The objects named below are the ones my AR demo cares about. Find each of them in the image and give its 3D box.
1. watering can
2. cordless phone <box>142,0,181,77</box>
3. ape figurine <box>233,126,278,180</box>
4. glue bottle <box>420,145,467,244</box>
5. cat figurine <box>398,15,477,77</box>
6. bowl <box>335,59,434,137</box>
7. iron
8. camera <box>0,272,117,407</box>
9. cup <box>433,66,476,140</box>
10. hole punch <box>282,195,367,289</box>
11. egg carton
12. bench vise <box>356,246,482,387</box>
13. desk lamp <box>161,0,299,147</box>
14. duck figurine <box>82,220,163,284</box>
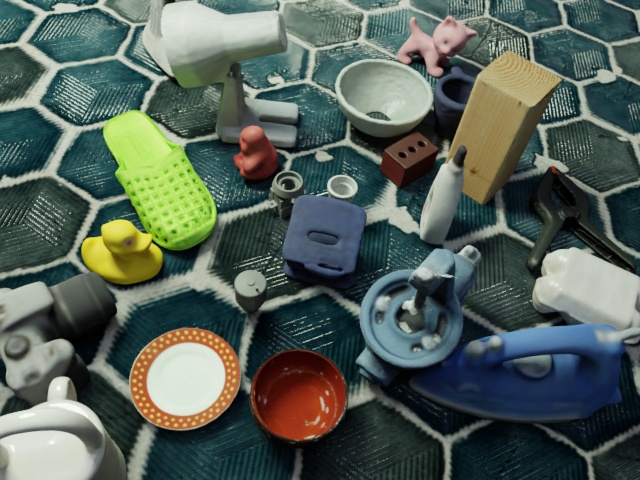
[{"bbox_3d":[-0.250,0.213,0.543,0.101,0.194,0.172,-26,61,-23],"label":"watering can"},{"bbox_3d":[-0.250,-0.386,0.981,0.094,0.185,0.147,-31,63,-25],"label":"cordless phone"},{"bbox_3d":[-0.101,-0.139,0.878,0.076,0.092,0.078,13,54,3],"label":"ape figurine"},{"bbox_3d":[0.179,-0.071,0.814,0.037,0.173,0.078,9,54,0],"label":"glue bottle"},{"bbox_3d":[0.221,-0.377,1.074,0.127,0.118,0.067,26,56,12],"label":"cat figurine"},{"bbox_3d":[0.105,-0.230,0.980,0.167,0.075,0.167,3,54,-4],"label":"bowl"},{"bbox_3d":[0.245,0.144,0.686,0.258,0.141,0.118,-2,54,-8],"label":"iron"},{"bbox_3d":[-0.310,0.100,0.675,0.137,0.101,0.143,-28,62,-24],"label":"camera"},{"bbox_3d":[0.230,-0.230,0.983,0.091,0.095,0.117,2,54,-5],"label":"cup"},{"bbox_3d":[0.007,0.003,0.790,0.108,0.091,0.101,12,54,2],"label":"hole punch"},{"bbox_3d":[0.374,0.078,0.794,0.150,0.069,0.107,26,55,12],"label":"egg carton"},{"bbox_3d":[0.124,0.056,0.686,0.121,0.220,0.208,23,55,10],"label":"bench vise"},{"bbox_3d":[-0.130,-0.261,0.888,0.203,0.213,0.118,4,54,-4],"label":"desk lamp"},{"bbox_3d":[-0.265,0.007,0.757,0.104,0.086,0.077,7,54,-1],"label":"duck figurine"}]
